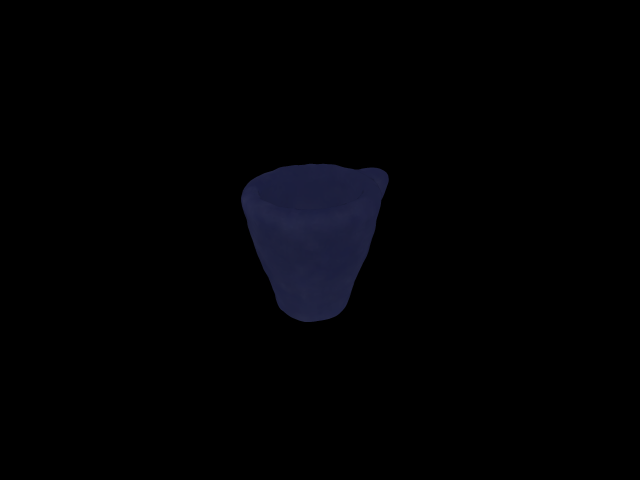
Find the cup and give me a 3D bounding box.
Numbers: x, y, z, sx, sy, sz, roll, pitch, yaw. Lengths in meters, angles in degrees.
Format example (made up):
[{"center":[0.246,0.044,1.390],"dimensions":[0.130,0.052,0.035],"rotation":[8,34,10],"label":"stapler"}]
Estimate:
[{"center":[0.004,0.001,0.400],"dimensions":[0.118,0.095,0.091],"rotation":[-25,37,-38],"label":"cup"}]
